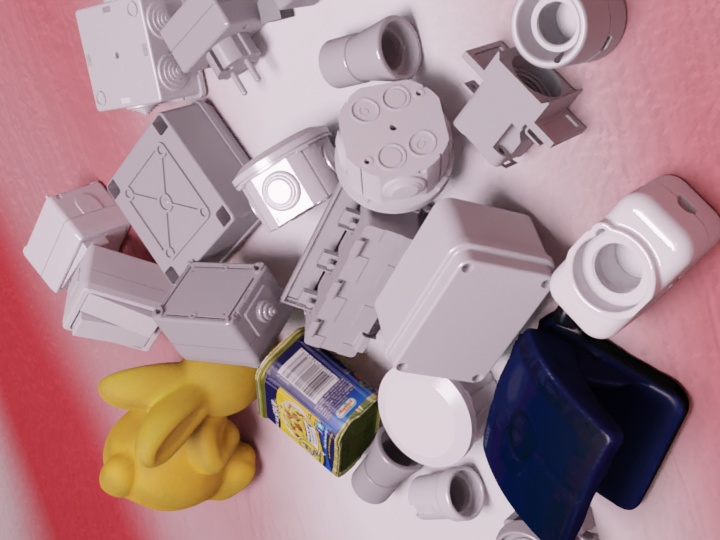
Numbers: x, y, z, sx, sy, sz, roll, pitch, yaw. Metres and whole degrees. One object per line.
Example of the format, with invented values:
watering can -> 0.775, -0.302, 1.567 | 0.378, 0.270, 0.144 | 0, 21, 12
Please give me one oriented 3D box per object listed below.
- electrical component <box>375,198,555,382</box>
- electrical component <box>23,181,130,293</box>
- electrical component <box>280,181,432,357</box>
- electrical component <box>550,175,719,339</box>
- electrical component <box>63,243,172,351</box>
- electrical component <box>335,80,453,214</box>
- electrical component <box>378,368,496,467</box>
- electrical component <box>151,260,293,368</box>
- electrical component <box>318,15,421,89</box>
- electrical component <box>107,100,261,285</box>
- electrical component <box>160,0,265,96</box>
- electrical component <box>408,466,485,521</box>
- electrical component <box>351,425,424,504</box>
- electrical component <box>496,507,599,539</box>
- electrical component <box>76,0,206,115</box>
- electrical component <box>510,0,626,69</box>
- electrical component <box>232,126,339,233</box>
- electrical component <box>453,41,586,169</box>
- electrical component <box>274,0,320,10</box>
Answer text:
electrical component -> 0.067, 0.016, 0.710 | 0.113, 0.078, 0.057 | -60, 31, 37
electrical component -> -0.258, -0.023, 0.983 | 0.061, 0.062, 0.096 | 48, 130, 14
electrical component -> 0.000, 0.000, 0.771 | 0.079, 0.063, 0.121 | 18, 128, -14
electrical component -> 0.163, -0.006, 0.647 | 0.053, 0.059, 0.095 | 48, 130, 14
electrical component -> -0.204, 0.030, 0.940 | 0.061, 0.096, 0.061 | -51, 30, 39
electrical component -> 0.022, -0.082, 0.712 | 0.080, 0.080, 0.051 | 44, 166, 17
electrical component -> 0.057, 0.097, 0.779 | 0.080, 0.051, 0.080 | 15, 116, 34
electrical component -> -0.098, 0.036, 0.828 | 0.096, 0.061, 0.061 | 2, 137, 34
electrical component -> 0.004, -0.146, 0.736 | 0.065, 0.044, 0.044 | -3, 105, 45
electrical component -> -0.138, -0.061, 0.873 | 0.108, 0.056, 0.109 | 55, 131, 8
electrical component -> -0.100, -0.168, 0.806 | 0.066, 0.047, 0.076 | -35, 84, 42
electrical component -> 0.064, 0.170, 0.811 | 0.046, 0.040, 0.040 | -20, 94, 47
electrical component -> 0.020, 0.154, 0.840 | 0.044, 0.044, 0.065 | 47, 134, 15
electrical component -> 0.130, 0.194, 0.754 | 0.058, 0.057, 0.078 | -7, 103, 41
electrical component -> -0.178, -0.175, 0.866 | 0.100, 0.048, 0.099 | 0, 106, 40
electrical component -> 0.121, -0.147, 0.634 | 0.055, 0.047, 0.055 | 16, 116, 34
electrical component -> -0.048, -0.067, 0.783 | 0.080, 0.080, 0.051 | -29, 94, 42
electrical component -> 0.096, -0.102, 0.676 | 0.081, 0.042, 0.063 | 49, 133, 14
electrical component -> -0.056, -0.217, 0.732 | 0.047, 0.077, 0.065 | -30, 87, 42
